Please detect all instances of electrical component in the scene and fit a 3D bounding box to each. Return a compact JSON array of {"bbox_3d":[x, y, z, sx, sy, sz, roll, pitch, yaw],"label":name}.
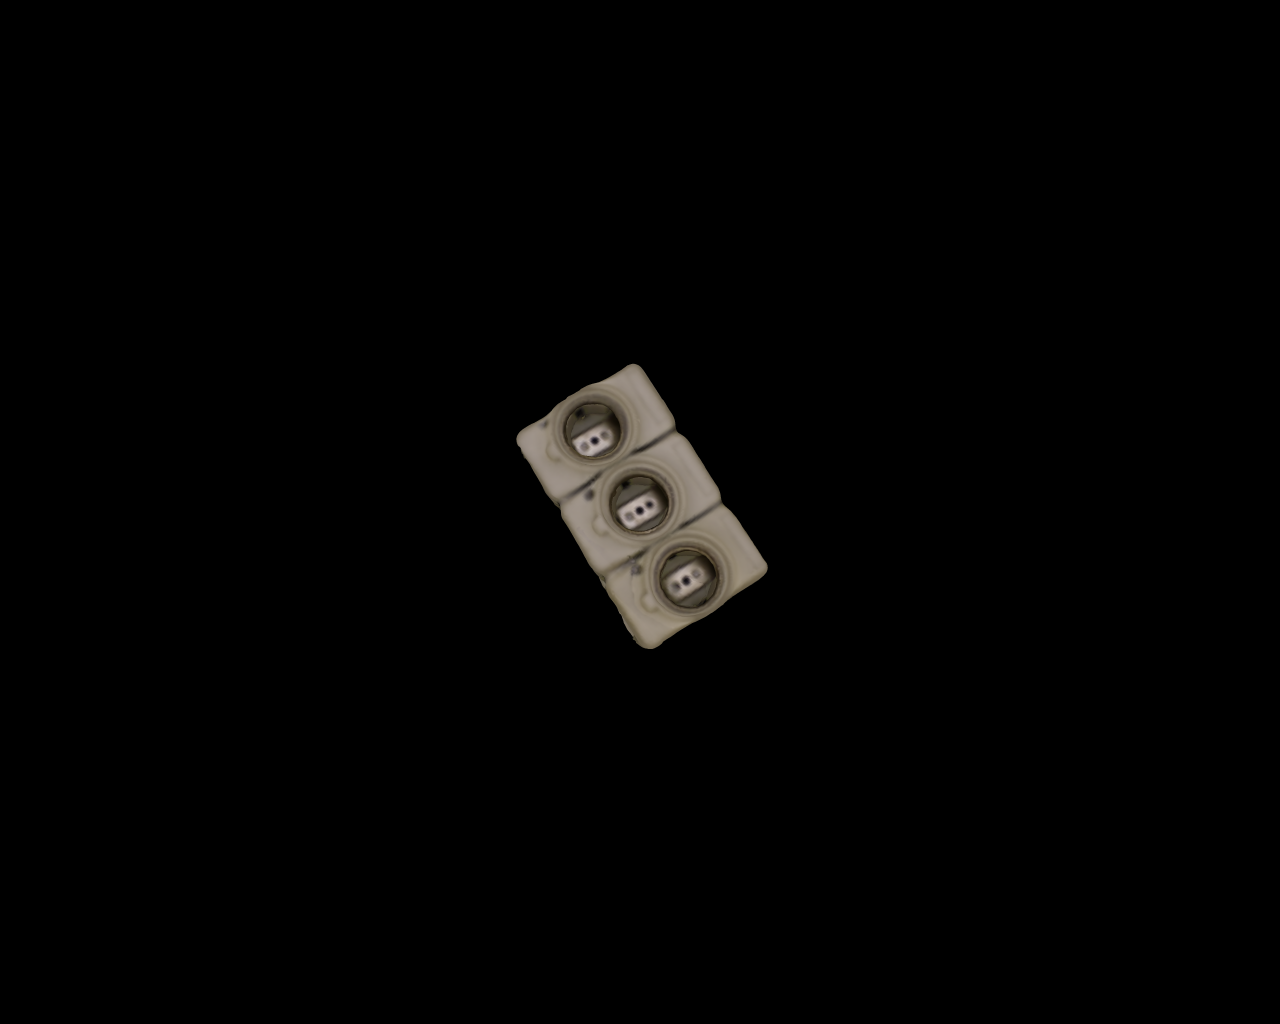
[{"bbox_3d":[0.001,-0.003,0.650,0.089,0.150,0.061,-31,-7,-5],"label":"electrical component"}]
